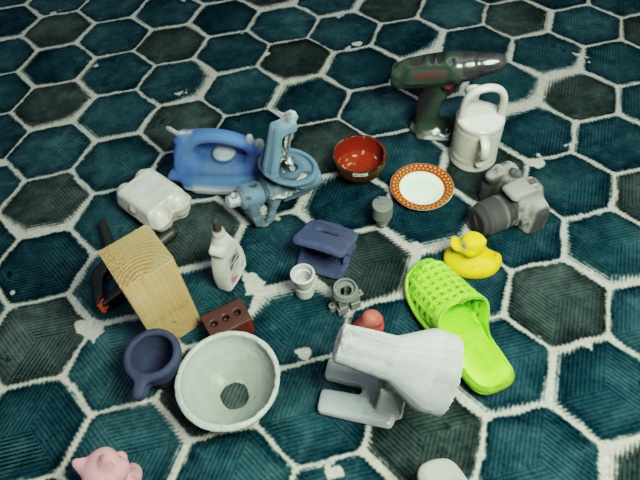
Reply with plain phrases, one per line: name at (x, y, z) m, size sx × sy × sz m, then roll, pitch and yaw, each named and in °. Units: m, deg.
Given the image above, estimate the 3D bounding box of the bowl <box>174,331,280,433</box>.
bowl at (-0.143, 0.236, 0.920) m, size 0.167 × 0.075 × 0.167 m, roll -2°, pitch 53°, yaw 2°

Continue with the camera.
camera at (0.350, -0.076, 1.105) m, size 0.137 × 0.101 × 0.143 m, roll -22°, pitch 55°, yaw -13°

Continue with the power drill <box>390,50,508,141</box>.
power drill at (0.263, -0.312, 1.218) m, size 0.229 × 0.209 × 0.075 m, roll 4°, pitch 54°, yaw 7°

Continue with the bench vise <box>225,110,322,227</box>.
bench vise at (-0.084, -0.131, 1.097) m, size 0.121 × 0.220 × 0.208 m, roll 28°, pitch 60°, yaw 22°

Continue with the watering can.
watering can at (0.323, -0.245, 1.174) m, size 0.101 × 0.194 × 0.172 m, roll -20°, pitch 55°, yaw -11°

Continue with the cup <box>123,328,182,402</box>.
cup at (-0.265, 0.216, 0.929) m, size 0.091 × 0.095 × 0.118 m, roll 6°, pitch 54°, yaw 8°

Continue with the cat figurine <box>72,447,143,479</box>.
cat figurine at (-0.288, 0.347, 0.819) m, size 0.127 × 0.118 × 0.067 m, roll 31°, pitch 61°, yaw 24°

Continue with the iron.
iron at (-0.191, -0.179, 1.188) m, size 0.258 × 0.141 × 0.118 m, roll 2°, pitch 54°, yaw 5°

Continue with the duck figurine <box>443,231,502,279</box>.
duck figurine at (0.282, 0.021, 1.047) m, size 0.104 × 0.086 × 0.077 m, roll 11°, pitch 55°, yaw 12°

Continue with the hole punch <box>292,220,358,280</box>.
hole punch at (0.010, 0.004, 1.072) m, size 0.108 × 0.091 × 0.101 m, roll 16°, pitch 56°, yaw 15°

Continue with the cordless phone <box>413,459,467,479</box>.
cordless phone at (0.186, 0.348, 0.748) m, size 0.094 × 0.185 × 0.147 m, roll -25°, pitch 56°, yaw -14°

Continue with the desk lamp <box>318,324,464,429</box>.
desk lamp at (0.097, 0.200, 0.845) m, size 0.203 × 0.214 × 0.118 m, roll 8°, pitch 54°, yaw 9°

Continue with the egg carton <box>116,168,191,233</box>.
egg carton at (-0.341, -0.081, 1.169) m, size 0.150 × 0.069 × 0.107 m, roll 31°, pitch 61°, yaw 24°

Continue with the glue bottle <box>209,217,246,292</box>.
glue bottle at (-0.172, 0.017, 1.022) m, size 0.037 × 0.173 × 0.078 m, roll 13°, pitch 55°, yaw 13°

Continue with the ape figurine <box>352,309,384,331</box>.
ape figurine at (0.086, 0.149, 0.959) m, size 0.076 × 0.092 × 0.078 m, roll 18°, pitch 57°, yaw 16°
